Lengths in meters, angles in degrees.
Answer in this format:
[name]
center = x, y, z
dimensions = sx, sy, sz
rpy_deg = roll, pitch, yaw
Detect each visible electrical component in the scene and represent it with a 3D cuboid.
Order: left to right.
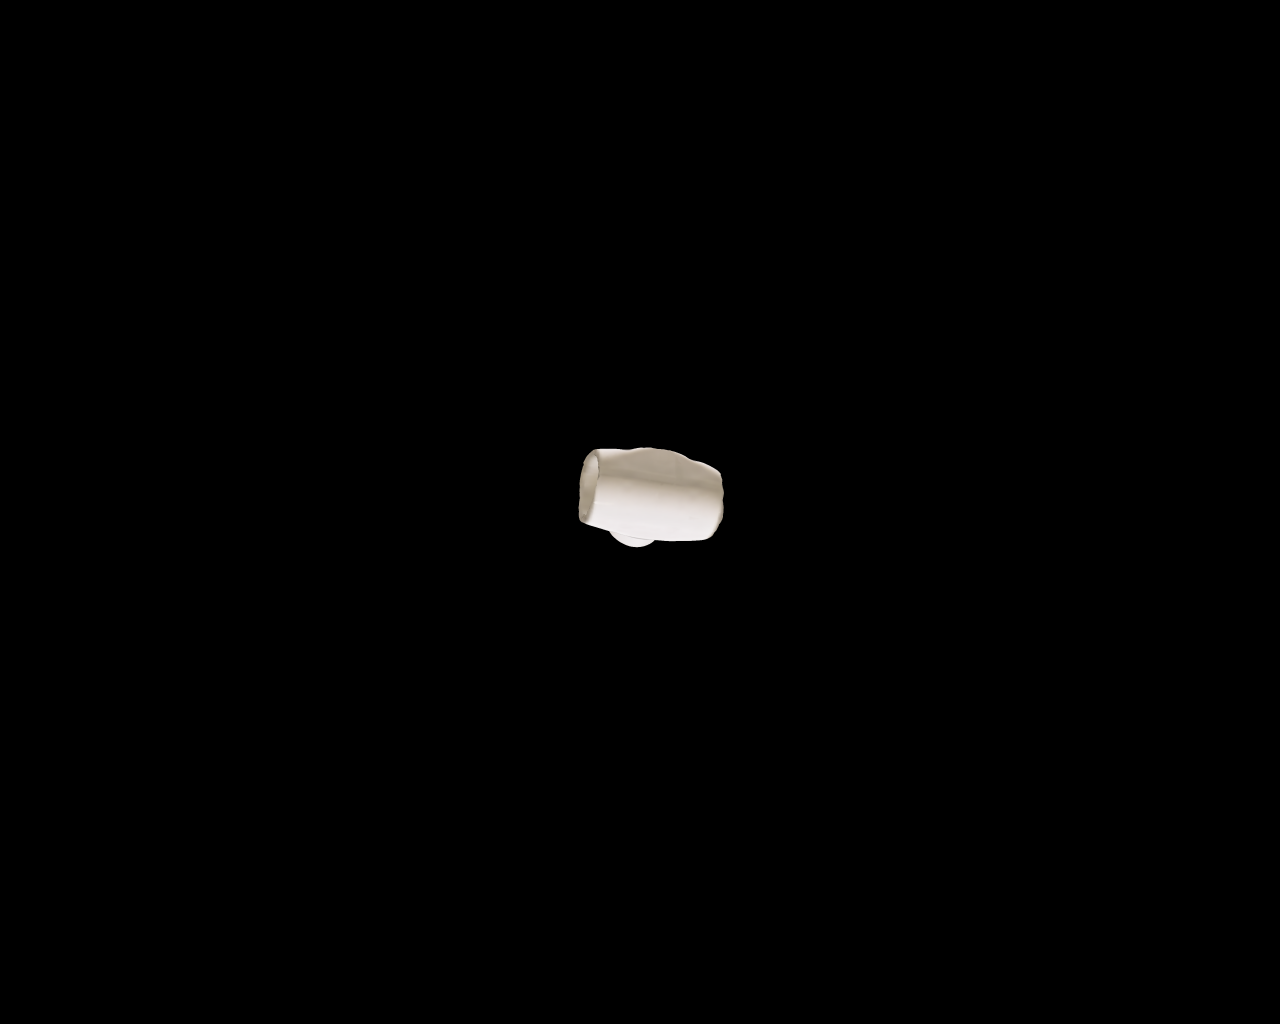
[electrical component]
center = 0.001, -0.003, 0.650
dimensions = 0.077, 0.044, 0.079
rpy_deg = 8, -28, -16
